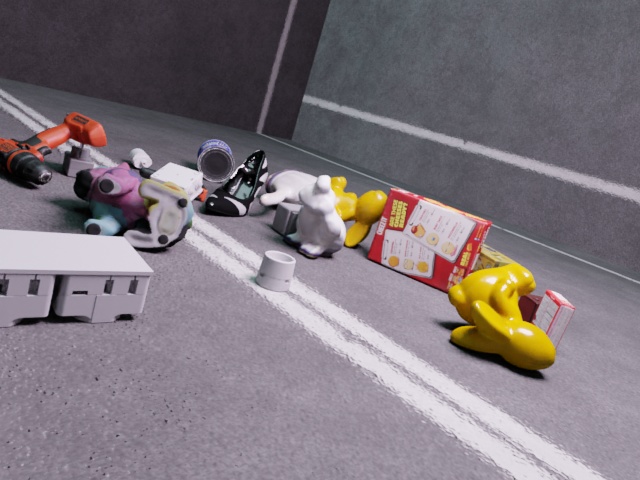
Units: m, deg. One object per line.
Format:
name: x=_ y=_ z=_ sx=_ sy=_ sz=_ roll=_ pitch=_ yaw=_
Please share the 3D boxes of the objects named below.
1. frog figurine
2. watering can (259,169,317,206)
frog figurine: x=0.003 y=-0.052 z=1.041 sx=0.122 sy=0.158 sz=0.139 roll=14 pitch=13 yaw=-18
watering can: x=-0.062 y=-0.119 z=1.336 sx=0.347 sy=0.103 sz=0.227 roll=3 pitch=18 yaw=-44
